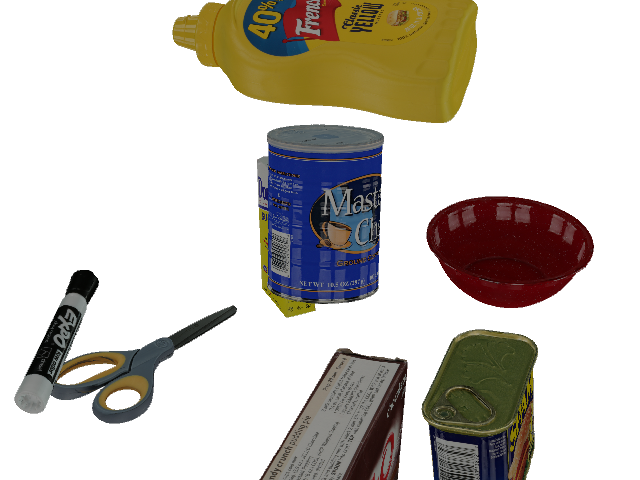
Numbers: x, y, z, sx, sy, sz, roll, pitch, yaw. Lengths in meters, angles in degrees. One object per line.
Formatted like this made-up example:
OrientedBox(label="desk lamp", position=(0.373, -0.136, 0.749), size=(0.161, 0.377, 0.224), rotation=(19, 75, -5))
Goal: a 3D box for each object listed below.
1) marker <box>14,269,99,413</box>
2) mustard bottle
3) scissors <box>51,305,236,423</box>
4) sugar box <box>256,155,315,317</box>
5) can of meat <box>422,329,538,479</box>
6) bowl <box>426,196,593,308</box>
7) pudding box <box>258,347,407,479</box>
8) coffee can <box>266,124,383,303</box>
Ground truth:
OrientedBox(label="marker", position=(-0.165, 0.060, 0.676), size=(0.020, 0.020, 0.121), rotation=(0, 37, 8))
OrientedBox(label="mustard bottle", position=(-0.002, -0.123, 0.673), size=(0.192, 0.058, 0.096), rotation=(8, 46, 16))
OrientedBox(label="scissors", position=(-0.135, 0.107, 0.929), size=(0.201, 0.016, 0.096), rotation=(-15, 37, -33))
OrientedBox(label="sugar box", position=(-0.042, -0.007, 1.279), size=(0.048, 0.176, 0.093), rotation=(-12, 25, -19))
OrientedBox(label="can of meat", position=(0.105, 0.121, 0.683), size=(0.057, 0.084, 0.102), rotation=(5, 31, 21))
OrientedBox(label="bowl", position=(0.184, 0.018, 1.052), size=(0.162, 0.055, 0.162), rotation=(0, 33, 0))
OrientedBox(label="pudding box", position=(0.006, 0.114, 0.466), size=(0.039, 0.090, 0.113), rotation=(10, 29, 14))
OrientedBox(label="coffee can", position=(0.003, -0.026, 0.952), size=(0.103, 0.140, 0.103), rotation=(1, 16, 0))
